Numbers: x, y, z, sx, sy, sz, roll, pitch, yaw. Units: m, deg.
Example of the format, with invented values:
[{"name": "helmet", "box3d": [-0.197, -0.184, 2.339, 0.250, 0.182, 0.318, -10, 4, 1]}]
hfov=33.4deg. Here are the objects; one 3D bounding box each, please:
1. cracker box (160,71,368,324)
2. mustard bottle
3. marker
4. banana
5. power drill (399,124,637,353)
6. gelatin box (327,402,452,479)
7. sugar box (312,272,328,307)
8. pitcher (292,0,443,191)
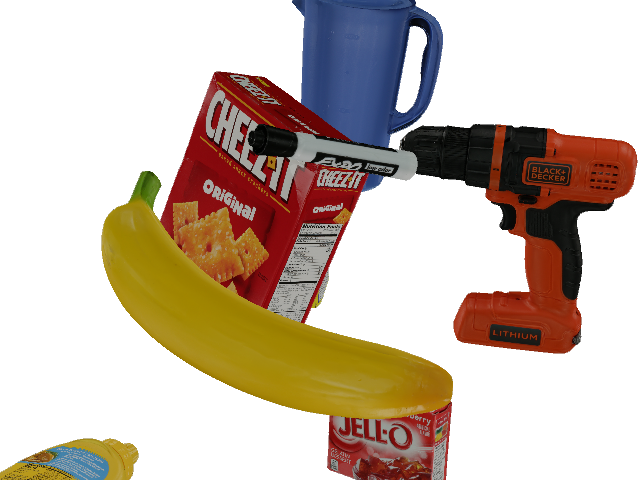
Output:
[{"name": "cracker box", "box3d": [-0.064, -0.019, 0.956, 0.071, 0.214, 0.164, -2, 33, -45]}, {"name": "mustard bottle", "box3d": [-0.212, 0.203, 0.853, 0.096, 0.058, 0.191, 7, 15, 29]}, {"name": "marker", "box3d": [0.009, -0.054, 0.659, 0.120, 0.020, 0.020, 7, -4, -35]}, {"name": "banana", "box3d": [-0.036, 0.031, 0.479, 0.198, 0.069, 0.037, 34, -24, 24]}, {"name": "power drill", "box3d": [0.152, -0.004, 0.871, 0.184, 0.188, 0.057, 7, 28, 12]}, {"name": "gelatin box", "box3d": [0.047, 0.140, 0.764, 0.089, 0.073, 0.030, 14, 21, 33]}, {"name": "sugar box", "box3d": [-0.015, -0.019, 1.240, 0.048, 0.176, 0.093, 2, 21, 8]}, {"name": "pitcher", "box3d": [0.047, -0.184, 1.302, 0.144, 0.243, 0.149, -8, 28, -26]}]
